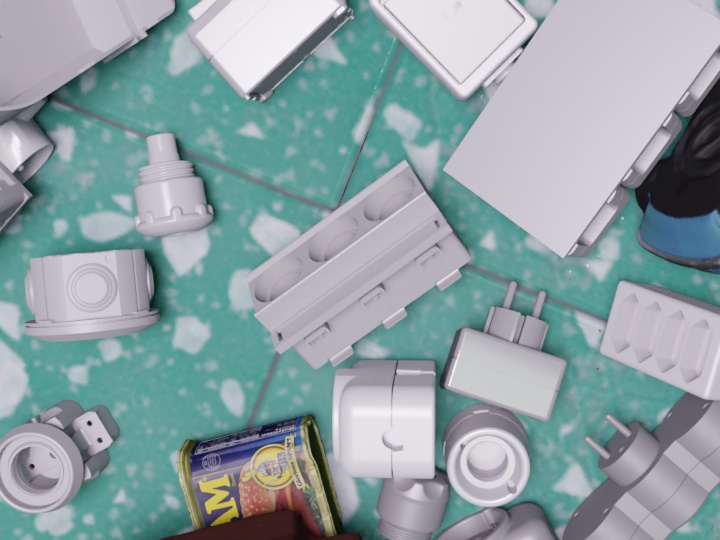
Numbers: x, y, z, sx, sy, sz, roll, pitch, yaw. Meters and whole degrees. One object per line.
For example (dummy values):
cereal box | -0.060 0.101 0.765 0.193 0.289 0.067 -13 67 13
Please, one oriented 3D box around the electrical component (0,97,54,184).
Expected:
electrical component | -0.221 -0.102 0.663 0.077 0.043 0.079 44 98 -2

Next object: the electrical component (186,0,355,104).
electrical component | -0.049 -0.153 0.634 0.096 0.061 0.061 -41 93 8

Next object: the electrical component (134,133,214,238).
electrical component | -0.118 -0.052 0.663 0.048 0.048 0.062 -10 90 5

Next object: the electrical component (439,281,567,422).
electrical component | 0.092 0.046 0.659 0.066 0.047 0.076 18 85 2

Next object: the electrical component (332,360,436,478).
electrical component | 0.016 0.087 0.645 0.059 0.095 0.053 0 98 4

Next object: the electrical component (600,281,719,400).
electrical component | 0.203 0.043 0.641 0.076 0.083 0.047 8 100 -36

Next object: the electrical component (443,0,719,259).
electrical component | 0.133 -0.092 0.618 0.089 0.062 0.150 39 104 19

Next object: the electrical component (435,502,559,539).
electrical component | 0.081 0.190 0.675 0.095 0.053 0.059 -28 95 7

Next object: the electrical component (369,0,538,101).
electrical component | 0.059 -0.143 0.628 0.062 0.061 0.096 -44 93 8

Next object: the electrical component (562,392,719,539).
electrical component | 0.172 0.119 0.660 0.074 0.052 0.138 41 98 -2

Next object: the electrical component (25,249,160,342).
electrical component | -0.165 0.015 0.657 0.080 0.080 0.051 -5 92 5

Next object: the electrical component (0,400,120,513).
electrical component | -0.198 0.120 0.684 0.078 0.057 0.058 -29 95 7

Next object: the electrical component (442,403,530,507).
electrical component | 0.079 0.116 0.668 0.055 0.047 0.055 1 98 4

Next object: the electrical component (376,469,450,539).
electrical component | 0.031 0.155 0.679 0.043 0.043 0.062 15 100 2

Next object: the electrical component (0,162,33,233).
electrical component | -0.303 -0.016 0.649 0.105 0.060 0.186 46 112 -3

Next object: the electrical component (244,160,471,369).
electrical component | 0.000 0.000 0.647 0.121 0.078 0.063 -36 123 8
